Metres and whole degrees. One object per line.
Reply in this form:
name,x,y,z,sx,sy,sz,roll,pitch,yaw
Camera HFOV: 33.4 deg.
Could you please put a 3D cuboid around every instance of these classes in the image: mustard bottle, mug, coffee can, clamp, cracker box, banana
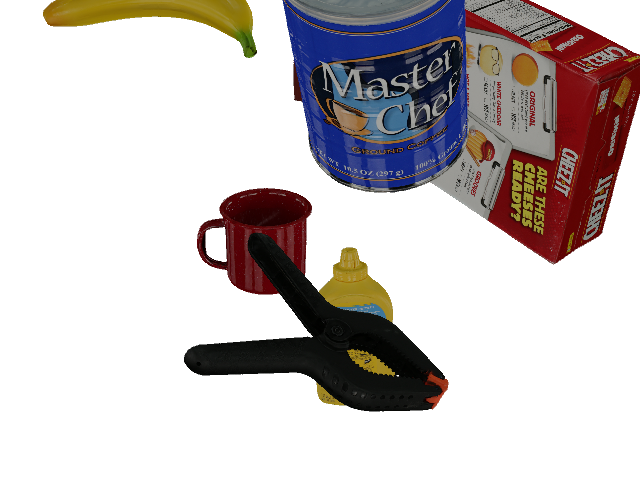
mustard bottle,0.039,0.100,1.274,0.096,0.192,0.058,-3,20,1
mug,-0.067,0.003,1.089,0.117,0.081,0.093,-4,28,-8
coffee can,0.034,-0.111,0.622,0.103,0.102,0.140,0,-37,9
clamp,0.000,0.089,0.868,0.210,0.036,0.164,29,42,5
cracker box,0.138,-0.108,0.845,0.072,0.164,0.214,-27,48,-32
banana,-0.138,-0.200,0.911,0.198,0.069,0.037,10,-42,15

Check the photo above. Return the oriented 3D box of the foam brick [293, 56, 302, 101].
foam brick,0.013,-0.175,1.155,0.078,0.051,0.053,0,11,-14
